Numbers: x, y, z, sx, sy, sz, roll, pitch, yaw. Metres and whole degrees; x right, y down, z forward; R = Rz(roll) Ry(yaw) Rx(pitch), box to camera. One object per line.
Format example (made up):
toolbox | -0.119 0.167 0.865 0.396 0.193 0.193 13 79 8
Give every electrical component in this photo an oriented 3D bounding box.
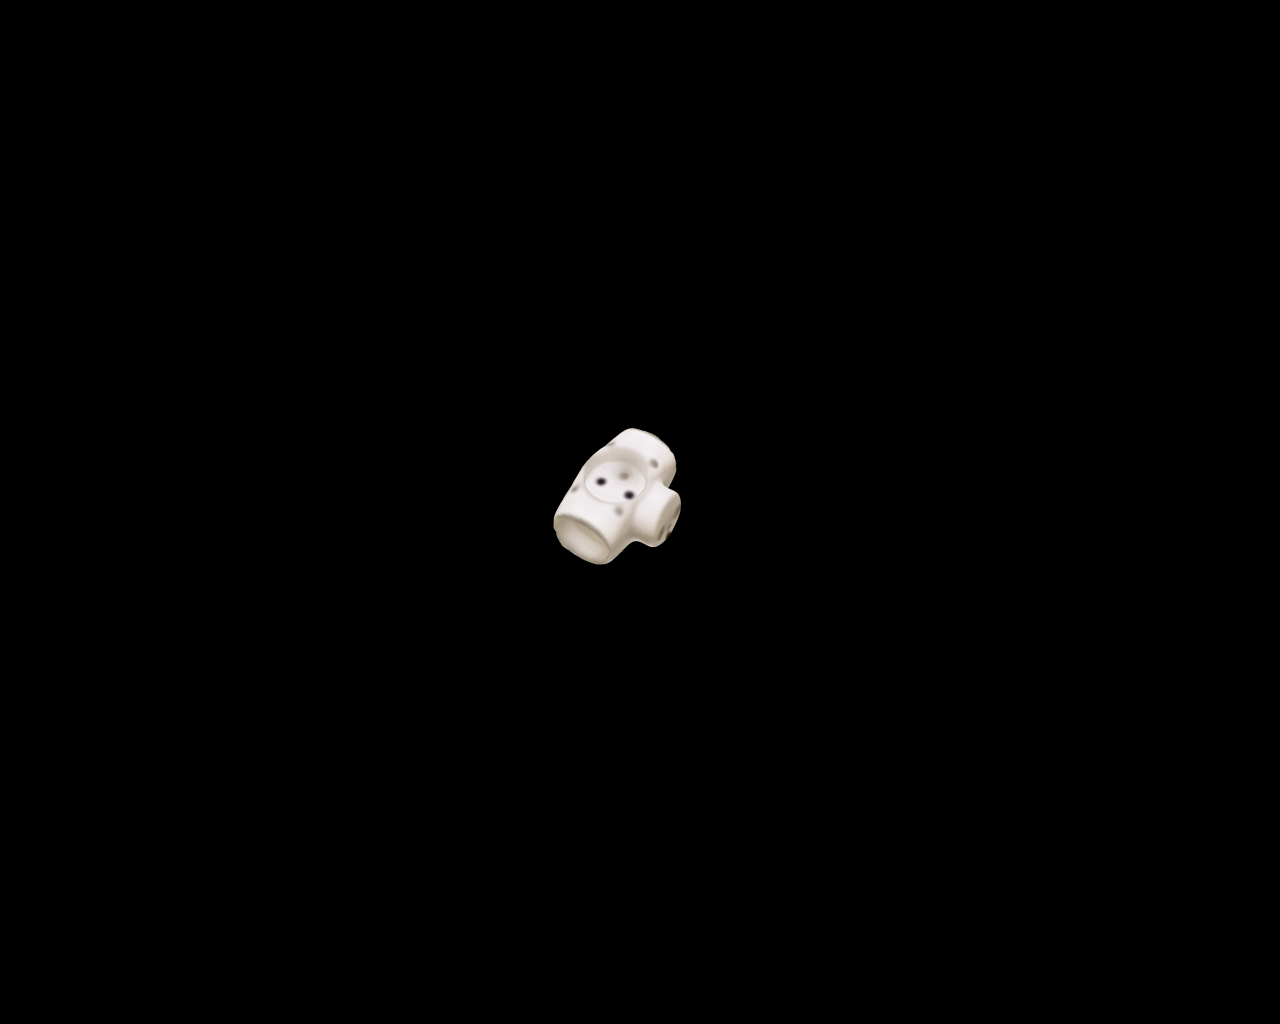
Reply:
electrical component | 0.001 -0.003 0.650 0.079 0.077 0.044 27 -32 18
